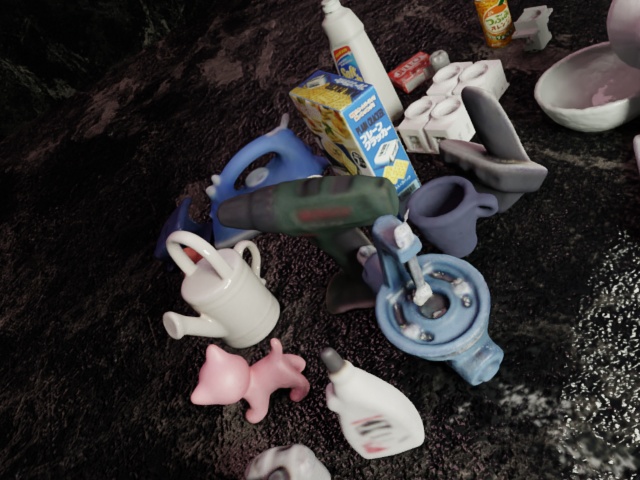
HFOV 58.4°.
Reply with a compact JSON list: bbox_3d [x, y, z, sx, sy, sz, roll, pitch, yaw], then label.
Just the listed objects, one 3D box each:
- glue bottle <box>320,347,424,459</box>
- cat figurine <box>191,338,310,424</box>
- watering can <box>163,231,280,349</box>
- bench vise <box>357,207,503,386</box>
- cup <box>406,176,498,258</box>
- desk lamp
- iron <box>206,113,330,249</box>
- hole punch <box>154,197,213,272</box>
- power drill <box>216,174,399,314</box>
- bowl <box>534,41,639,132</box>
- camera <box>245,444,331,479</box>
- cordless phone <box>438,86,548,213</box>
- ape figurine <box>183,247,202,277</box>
[{"bbox_3d":[0.041,0.160,0.571,0.078,0.174,0.037,-24,37,13],"label":"glue bottle"},{"bbox_3d":[-0.093,0.167,0.713,0.128,0.118,0.067,-31,36,4],"label":"cat figurine"},{"bbox_3d":[-0.148,0.065,0.808,0.100,0.195,0.173,-13,41,26],"label":"watering can"},{"bbox_3d":[0.086,0.049,0.625,0.206,0.220,0.122,14,57,46],"label":"bench vise"},{"bbox_3d":[0.181,-0.023,0.743,0.117,0.095,0.092,-2,46,36],"label":"cup"},{"bbox_3d":[0.409,-0.188,0.658,0.117,0.214,0.203,-11,41,28],"label":"desk lamp"},{"bbox_3d":[-0.117,-0.105,1.027,0.258,0.142,0.118,-38,36,-6],"label":"iron"},{"bbox_3d":[-0.267,-0.012,1.077,0.101,0.091,0.108,-21,38,16],"label":"hole punch"},{"bbox_3d":[0.007,0.003,0.749,0.229,0.209,0.075,-16,39,23],"label":"power drill"},{"bbox_3d":[0.396,-0.204,0.806,0.167,0.075,0.167,-21,38,17],"label":"bowl"},{"bbox_3d":[-0.066,0.286,0.569,0.136,0.101,0.143,-19,38,19],"label":"camera"},{"bbox_3d":[0.216,-0.141,0.776,0.094,0.186,0.147,-42,37,-11],"label":"cordless phone"},{"bbox_3d":[-0.199,0.049,0.953,0.076,0.092,0.077,-27,36,9],"label":"ape figurine"}]
